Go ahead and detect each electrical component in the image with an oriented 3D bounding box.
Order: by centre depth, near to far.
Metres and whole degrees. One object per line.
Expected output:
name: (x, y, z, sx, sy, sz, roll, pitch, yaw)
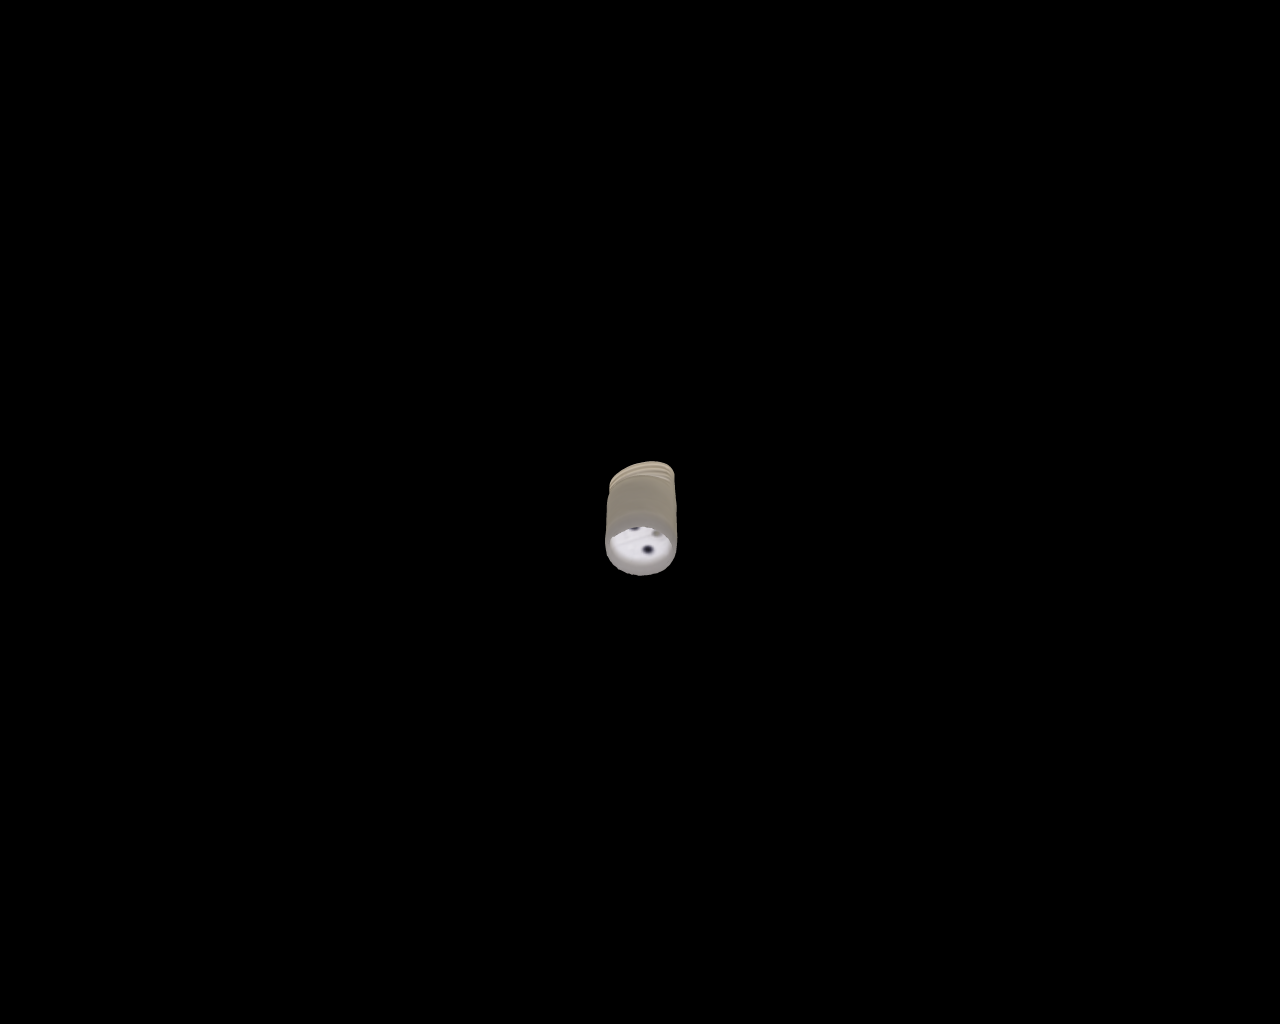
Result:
electrical component: (0.001, -0.003, 0.650, 0.043, 0.043, 0.081, 0, 41, 0)
